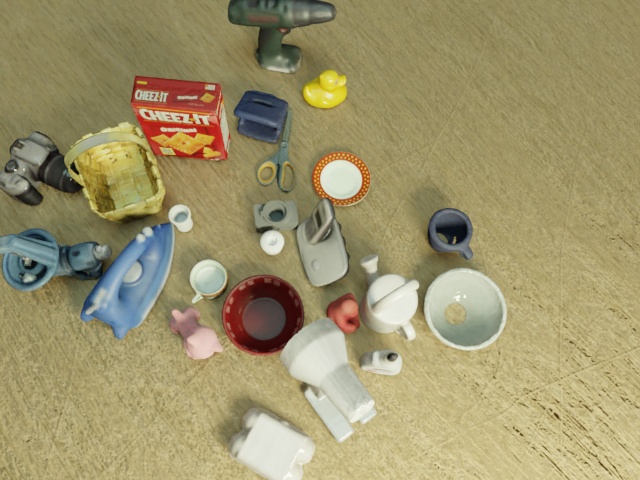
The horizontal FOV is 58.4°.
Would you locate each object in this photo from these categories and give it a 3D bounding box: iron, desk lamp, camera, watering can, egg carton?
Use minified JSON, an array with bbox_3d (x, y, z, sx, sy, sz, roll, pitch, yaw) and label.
[{"bbox_3d":[-0.367,0.054,1.112,0.118,0.141,0.258,25,73,4],"label":"iron"},{"bbox_3d":[0.025,0.256,1.040,0.118,0.213,0.203,-35,78,-13],"label":"desk lamp"},{"bbox_3d":[-0.568,-0.140,1.179,0.136,0.101,0.143,25,73,4],"label":"camera"},{"bbox_3d":[0.131,0.111,1.102,0.172,0.194,0.101,38,74,8],"label":"watering can"},{"bbox_3d":[-0.089,0.386,1.067,0.150,0.069,0.107,28,73,5],"label":"egg carton"}]

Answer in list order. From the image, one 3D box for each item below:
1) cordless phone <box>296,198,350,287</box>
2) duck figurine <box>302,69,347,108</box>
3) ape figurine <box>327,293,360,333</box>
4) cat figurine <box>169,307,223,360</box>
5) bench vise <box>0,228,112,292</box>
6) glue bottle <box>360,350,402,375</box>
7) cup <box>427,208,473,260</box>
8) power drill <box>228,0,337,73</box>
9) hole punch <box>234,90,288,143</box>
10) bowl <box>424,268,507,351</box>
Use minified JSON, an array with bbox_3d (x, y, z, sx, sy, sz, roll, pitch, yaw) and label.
[{"bbox_3d":[0.010,0.004,1.132,0.094,0.185,0.147,-16,74,-9],"label":"cordless phone"},{"bbox_3d":[0.012,-0.350,1.293,0.104,0.086,0.077,-7,73,-6],"label":"duck figurine"},{"bbox_3d":[0.053,0.141,1.141,0.076,0.092,0.078,19,72,2],"label":"ape figurine"},{"bbox_3d":[-0.240,0.181,1.094,0.067,0.118,0.127,-39,79,-14],"label":"cat figurine"},{"bbox_3d":[-0.513,0.017,1.072,0.207,0.220,0.121,-24,76,-11],"label":"bench vise"},{"bbox_3d":[0.123,0.227,1.077,0.078,0.173,0.037,7,72,-1],"label":"glue bottle"},{"bbox_3d":[0.271,0.000,1.199,0.092,0.095,0.117,-33,78,-13],"label":"cup"},{"bbox_3d":[-0.083,-0.460,1.256,0.229,0.208,0.075,8,72,-1],"label":"power drill"},{"bbox_3d":[-0.130,-0.283,1.260,0.108,0.091,0.101,16,72,1],"label":"hole punch"},{"bbox_3d":[0.287,0.145,1.166,0.167,0.075,0.167,1,73,-4],"label":"bowl"}]
